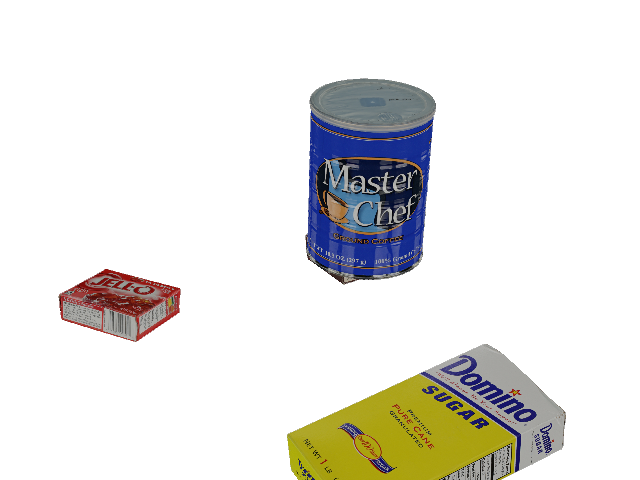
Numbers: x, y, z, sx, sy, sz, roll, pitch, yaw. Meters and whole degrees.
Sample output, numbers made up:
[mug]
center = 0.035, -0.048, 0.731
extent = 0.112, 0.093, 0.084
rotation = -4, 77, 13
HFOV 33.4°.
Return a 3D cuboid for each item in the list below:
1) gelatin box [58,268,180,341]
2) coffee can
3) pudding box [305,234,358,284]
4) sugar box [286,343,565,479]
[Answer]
[gelatin box]
center = -0.188, 0.059, 1.003
extent = 0.089, 0.030, 0.073
rotation = 14, 24, 23
[coffee can]
center = 0.040, -0.053, 0.898
extent = 0.103, 0.140, 0.103
rotation = 1, 29, -1
[pudding box]
center = 0.051, 0.010, 1.339
extent = 0.113, 0.039, 0.090
rotation = -18, 28, -26
[sugar box]
center = 0.075, 0.141, 0.754
extent = 0.176, 0.048, 0.093
rotation = -24, 40, -20
